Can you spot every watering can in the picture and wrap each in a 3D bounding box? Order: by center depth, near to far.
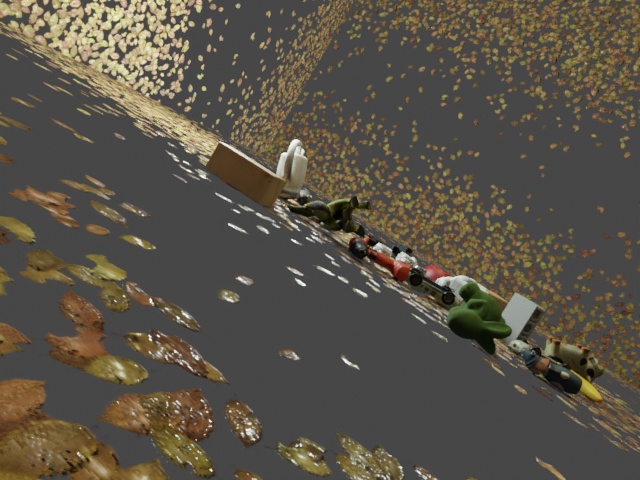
[{"bbox_3d":[-0.100,-0.261,1.939,0.104,0.223,0.349,13,6,3],"label":"watering can"}]

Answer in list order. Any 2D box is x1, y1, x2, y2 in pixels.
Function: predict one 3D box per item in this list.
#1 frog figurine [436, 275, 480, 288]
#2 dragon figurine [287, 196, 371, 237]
[{"bbox_3d":[0.496,0.167,1.854,0.137,0.120,0.162,9,25,-17],"label":"frog figurine"},{"bbox_3d":[0.005,-0.080,1.594,0.242,0.123,0.408,3,-7,37],"label":"dragon figurine"}]
